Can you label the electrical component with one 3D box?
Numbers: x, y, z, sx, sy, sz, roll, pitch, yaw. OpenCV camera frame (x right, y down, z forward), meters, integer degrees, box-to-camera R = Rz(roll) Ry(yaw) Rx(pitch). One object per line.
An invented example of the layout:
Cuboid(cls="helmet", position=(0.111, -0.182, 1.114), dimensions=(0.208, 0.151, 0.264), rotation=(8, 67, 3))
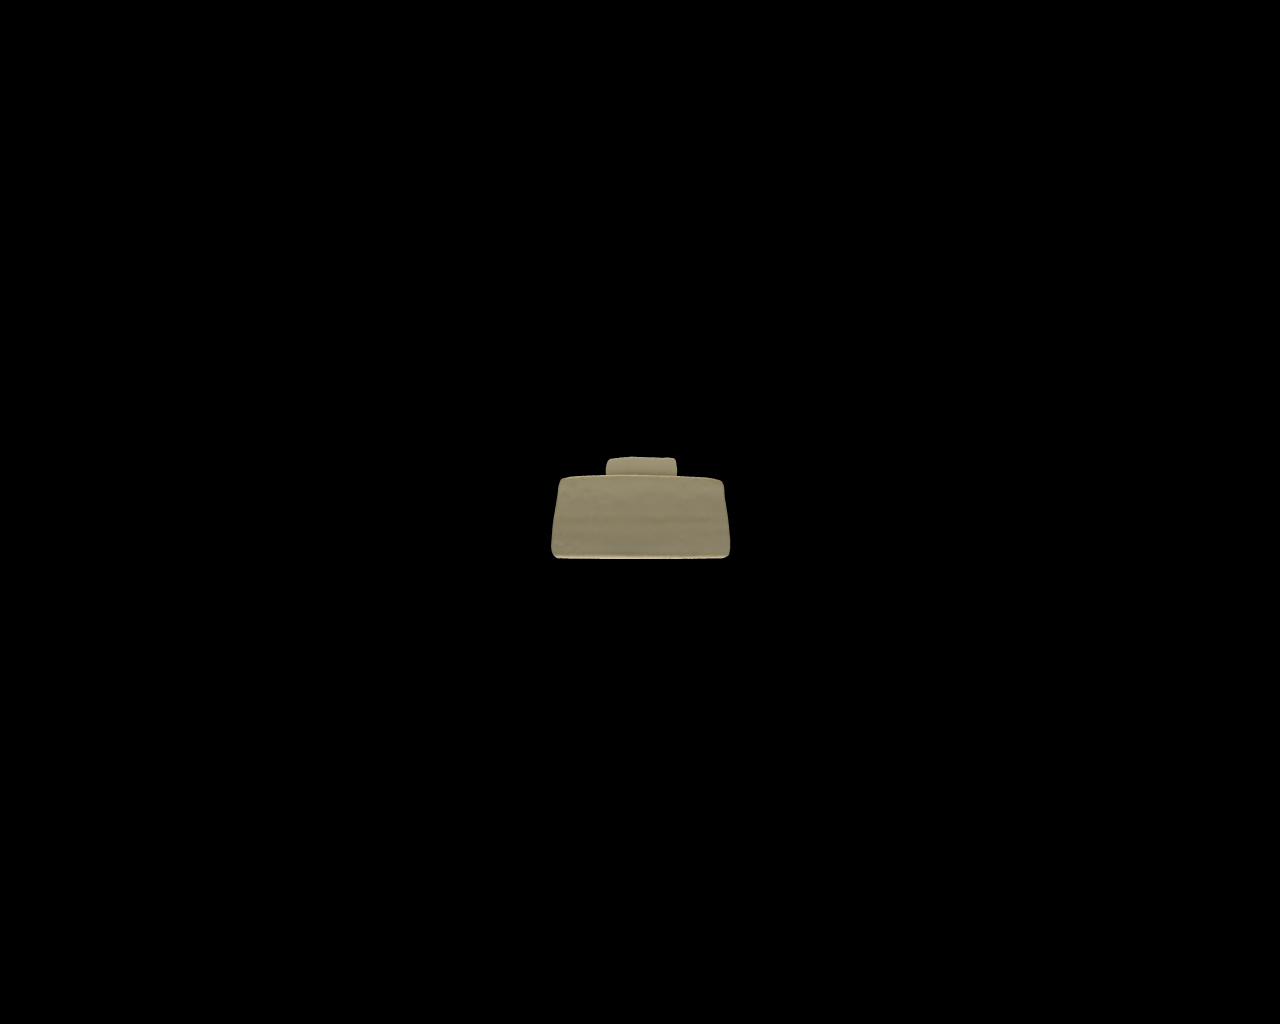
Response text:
Cuboid(cls="electrical component", position=(0.001, -0.003, 0.650), dimensions=(0.108, 0.060, 0.108), rotation=(0, -2, 0))
